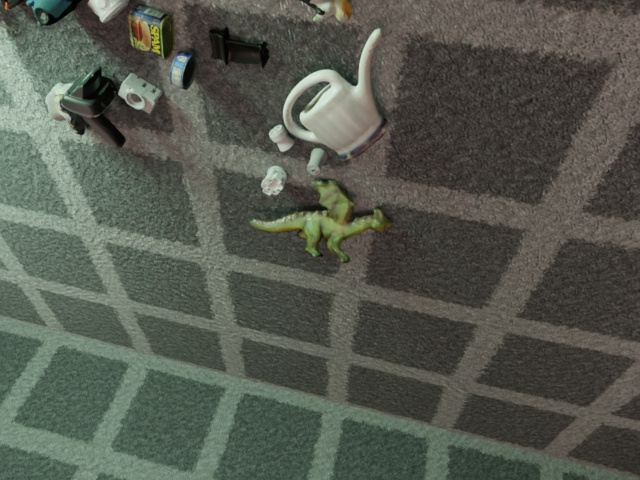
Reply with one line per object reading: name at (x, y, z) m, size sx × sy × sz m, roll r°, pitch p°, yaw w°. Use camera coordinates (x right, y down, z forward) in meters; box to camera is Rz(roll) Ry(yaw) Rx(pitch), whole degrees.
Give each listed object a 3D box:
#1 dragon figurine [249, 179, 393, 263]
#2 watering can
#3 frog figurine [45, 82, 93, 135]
dragon figurine at (0.005, -0.075, 1.485) m, size 0.410 × 0.125 × 0.237 m, roll 15°, pitch 123°, yaw 1°
watering can at (0.068, -0.304, 1.162) m, size 0.222 × 0.106 × 0.343 m, roll 39°, pitch 137°, yaw -24°
frog figurine at (-0.672, -0.365, 1.405) m, size 0.135 × 0.123 × 0.161 m, roll 44°, pitch 171°, yaw -39°
